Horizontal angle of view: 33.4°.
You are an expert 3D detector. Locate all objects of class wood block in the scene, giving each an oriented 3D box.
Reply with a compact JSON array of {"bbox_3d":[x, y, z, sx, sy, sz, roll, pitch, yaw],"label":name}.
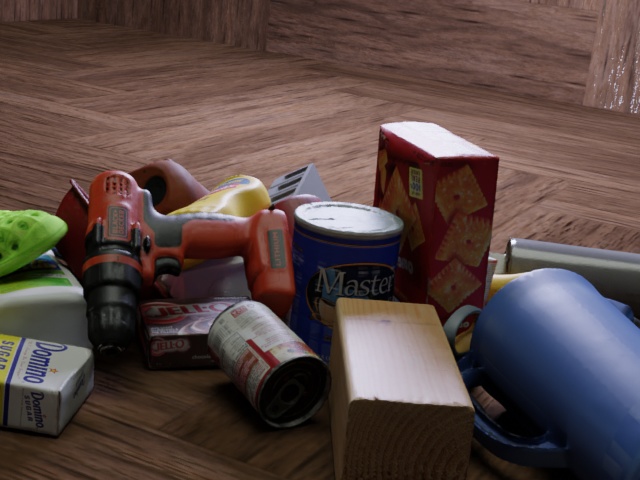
[{"bbox_3d":[0.057,0.124,0.846,0.091,0.090,0.206,5,17,-3],"label":"wood block"}]

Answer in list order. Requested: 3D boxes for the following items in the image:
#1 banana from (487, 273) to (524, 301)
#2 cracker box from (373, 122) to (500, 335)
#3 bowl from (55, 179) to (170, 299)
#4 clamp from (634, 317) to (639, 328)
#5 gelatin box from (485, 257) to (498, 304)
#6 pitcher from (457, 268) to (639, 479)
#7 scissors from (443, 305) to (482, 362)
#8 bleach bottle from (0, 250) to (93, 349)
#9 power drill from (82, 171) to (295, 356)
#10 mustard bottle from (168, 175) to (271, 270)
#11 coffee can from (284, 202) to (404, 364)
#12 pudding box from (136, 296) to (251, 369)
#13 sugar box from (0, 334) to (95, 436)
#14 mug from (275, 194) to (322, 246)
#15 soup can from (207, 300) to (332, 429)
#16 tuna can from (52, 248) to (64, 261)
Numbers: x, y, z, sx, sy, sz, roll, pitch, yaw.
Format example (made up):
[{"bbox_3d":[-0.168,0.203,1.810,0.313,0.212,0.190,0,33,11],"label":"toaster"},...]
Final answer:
[{"bbox_3d":[0.176,0.040,1.194,0.037,0.070,0.198,-15,29,-40],"label":"banana"},{"bbox_3d":[0.103,0.003,1.049,0.072,0.214,0.164,-1,18,-16],"label":"cracker box"},{"bbox_3d":[-0.219,0.018,1.071,0.055,0.162,0.162,-39,27,-6],"label":"bowl"},{"bbox_3d":[0.246,0.106,1.005,0.171,0.120,0.039,22,35,-22],"label":"clamp"},{"bbox_3d":[0.147,0.043,1.175,0.030,0.073,0.089,5,12,-40],"label":"gelatin box"},{"bbox_3d":[0.215,0.131,0.841,0.144,0.149,0.243,27,11,-24],"label":"pitcher"},{"bbox_3d":[0.159,0.095,1.002,0.016,0.096,0.201,17,10,31],"label":"scissors"},{"bbox_3d":[-0.291,0.047,1.030,0.102,0.068,0.251,-5,17,-25],"label":"bleach bottle"},{"bbox_3d":[-0.119,0.026,0.957,0.187,0.057,0.184,8,54,-20],"label":"power drill"},{"bbox_3d":[-0.105,-0.027,1.130,0.096,0.058,0.191,-22,9,27],"label":"mustard bottle"},{"bbox_3d":[0.020,0.045,1.008,0.103,0.140,0.103,6,17,-2],"label":"coffee can"},{"bbox_3d":[-0.112,0.085,1.001,0.113,0.039,0.090,1,19,-17],"label":"pudding box"},{"bbox_3d":[-0.279,0.107,0.858,0.176,0.048,0.093,6,16,4],"label":"sugar box"},{"bbox_3d":[-0.007,0.001,1.109,0.117,0.093,0.081,-28,65,0],"label":"mug"},{"bbox_3d":[-0.045,0.102,0.897,0.068,0.068,0.102,-4,27,-32],"label":"soup can"},{"bbox_3d":[-0.275,0.005,1.163,0.086,0.034,0.086,19,-8,3],"label":"tuna can"}]
